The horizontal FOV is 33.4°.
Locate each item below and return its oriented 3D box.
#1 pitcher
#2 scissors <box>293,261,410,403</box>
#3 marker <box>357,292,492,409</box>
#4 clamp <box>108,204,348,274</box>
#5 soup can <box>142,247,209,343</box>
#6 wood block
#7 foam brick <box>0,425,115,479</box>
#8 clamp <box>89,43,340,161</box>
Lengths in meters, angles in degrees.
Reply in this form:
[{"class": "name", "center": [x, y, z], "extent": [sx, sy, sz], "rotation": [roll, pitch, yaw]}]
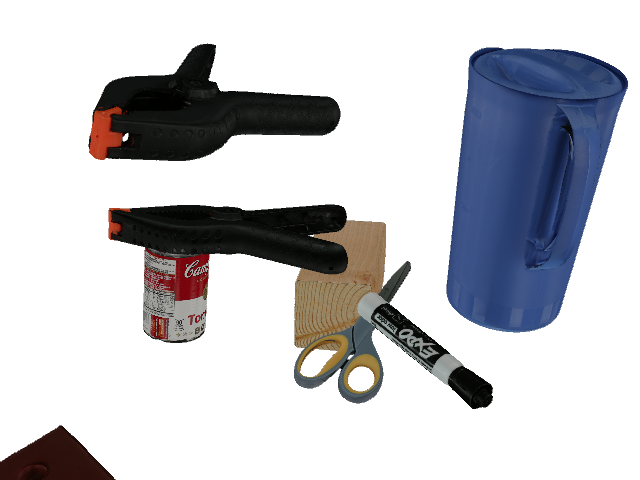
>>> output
[{"class": "pitcher", "center": [0.183, -0.038, 0.940], "extent": [0.145, 0.243, 0.149], "rotation": [21, 32, 27]}, {"class": "scissors", "center": [0.059, 0.096, 1.091], "extent": [0.096, 0.016, 0.201], "rotation": [36, 54, 29]}, {"class": "marker", "center": [0.067, 0.070, 0.688], "extent": [0.020, 0.020, 0.121], "rotation": [0, 27, -40]}, {"class": "clamp", "center": [-0.073, -0.006, 0.891], "extent": [0.210, 0.036, 0.164], "rotation": [2, 13, -6]}, {"class": "soup can", "center": [-0.151, 0.048, 1.113], "extent": [0.068, 0.102, 0.068], "rotation": [5, 22, -2]}, {"class": "wood block", "center": [0.028, 0.051, 1.331], "extent": [0.091, 0.090, 0.206], "rotation": [4, 22, 7]}, {"class": "foam brick", "center": [-0.116, 0.135, 0.490], "extent": [0.052, 0.051, 0.078], "rotation": [-31, 43, -30]}, {"class": "clamp", "center": [-0.082, -0.087, 0.660], "extent": [0.120, 0.039, 0.171], "rotation": [27, 28, 36]}]
